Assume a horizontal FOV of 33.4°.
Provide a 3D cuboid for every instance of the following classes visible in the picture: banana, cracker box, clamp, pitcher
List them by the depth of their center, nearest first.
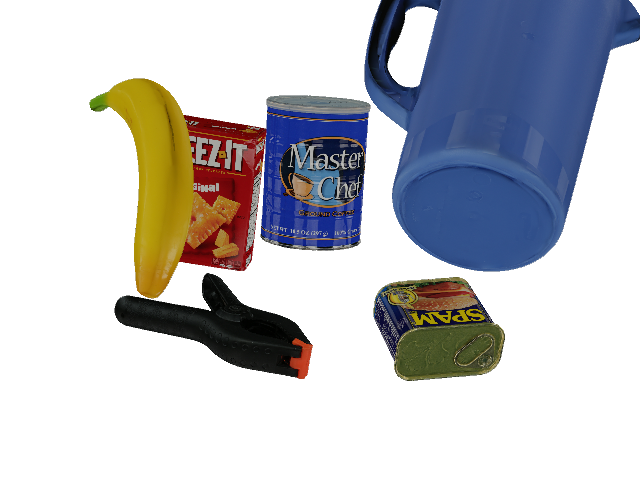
[{"bbox_3d":[-0.115,-0.052,0.728,0.037,0.198,0.070,16,-52,-35],"label":"banana"},{"bbox_3d":[0.116,-0.102,0.729,0.149,0.242,0.145,-23,-56,41],"label":"pitcher"},{"bbox_3d":[-0.073,0.068,0.896,0.172,0.039,0.120,20,27,24],"label":"clamp"},{"bbox_3d":[-0.177,-0.071,1.596,0.164,0.214,0.072,10,20,6],"label":"cracker box"}]

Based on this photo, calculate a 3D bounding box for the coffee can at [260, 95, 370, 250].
[{"bbox_3d":[-0.006,-0.070,1.065,0.103,0.140,0.103,3,13,-1],"label":"coffee can"}]

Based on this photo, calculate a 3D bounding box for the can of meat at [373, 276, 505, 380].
[{"bbox_3d":[0.106,0.079,0.984,0.102,0.057,0.084,-3,31,-14],"label":"can of meat"}]
